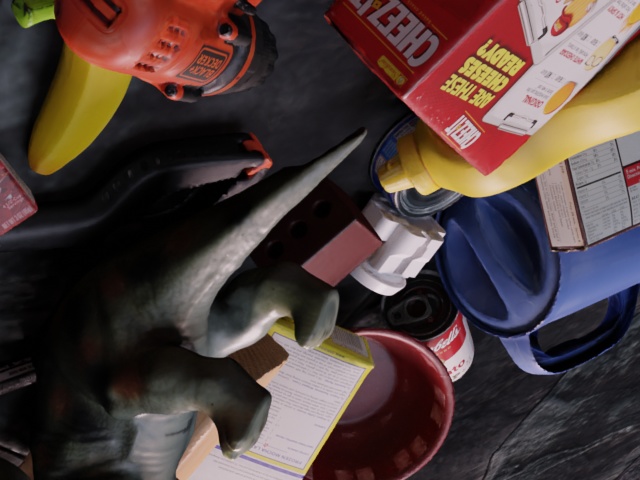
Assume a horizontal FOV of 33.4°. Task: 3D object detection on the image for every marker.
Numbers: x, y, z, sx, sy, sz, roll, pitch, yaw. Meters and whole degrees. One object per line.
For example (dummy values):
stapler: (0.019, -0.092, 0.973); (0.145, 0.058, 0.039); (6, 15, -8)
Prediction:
marker: (-0.191, 0.086, 0.727); (0.120, 0.020, 0.020); (-19, 143, -26)

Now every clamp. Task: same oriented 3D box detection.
clamp: (-0.125, 0.000, 0.665); (0.210, 0.036, 0.164); (-26, 146, -10)

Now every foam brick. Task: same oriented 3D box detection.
foam brick: (-0.005, 0.001, 0.761); (0.078, 0.053, 0.051); (-42, 146, 6)

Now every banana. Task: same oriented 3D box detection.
banana: (-0.119, -0.089, 0.523); (0.069, 0.037, 0.198); (-32, 172, -19)

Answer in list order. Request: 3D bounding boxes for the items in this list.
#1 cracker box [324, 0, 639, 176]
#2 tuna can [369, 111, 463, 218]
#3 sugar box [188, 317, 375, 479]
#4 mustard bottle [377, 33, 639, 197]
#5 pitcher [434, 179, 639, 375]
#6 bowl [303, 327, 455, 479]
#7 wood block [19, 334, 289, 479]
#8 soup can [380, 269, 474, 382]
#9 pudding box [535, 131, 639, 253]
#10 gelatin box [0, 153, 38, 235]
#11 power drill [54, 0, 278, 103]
cracker box: (0.122, -0.145, 0.542); (0.214, 0.072, 0.164); (-44, 157, 10)
tuna can: (0.081, -0.058, 0.786); (0.086, 0.034, 0.086); (-24, 144, -19)
sugar box: (-0.042, 0.138, 0.819); (0.093, 0.048, 0.176); (25, 111, -18)
mustard bottle: (0.122, -0.077, 0.663); (0.192, 0.096, 0.058); (-26, 130, 20)
pitcher: (0.225, 0.001, 0.897); (0.242, 0.145, 0.149); (-13, 137, -36)
bowl: (0.027, 0.131, 0.884); (0.162, 0.055, 0.162); (-4, 116, -9)
wood block: (-0.127, 0.135, 0.756); (0.206, 0.090, 0.090); (-51, 170, 20)
soup can: (0.096, 0.078, 0.933); (0.068, 0.068, 0.102); (-34, 147, -5)
pudding box: (0.196, -0.057, 0.768); (0.089, 0.039, 0.113); (-20, 98, -31)
gelatin box: (-0.204, -0.021, 0.551); (0.089, 0.030, 0.073); (-35, 124, -5)
power drill: (-0.011, -0.136, 0.452); (0.188, 0.057, 0.184); (-47, 174, 12)
